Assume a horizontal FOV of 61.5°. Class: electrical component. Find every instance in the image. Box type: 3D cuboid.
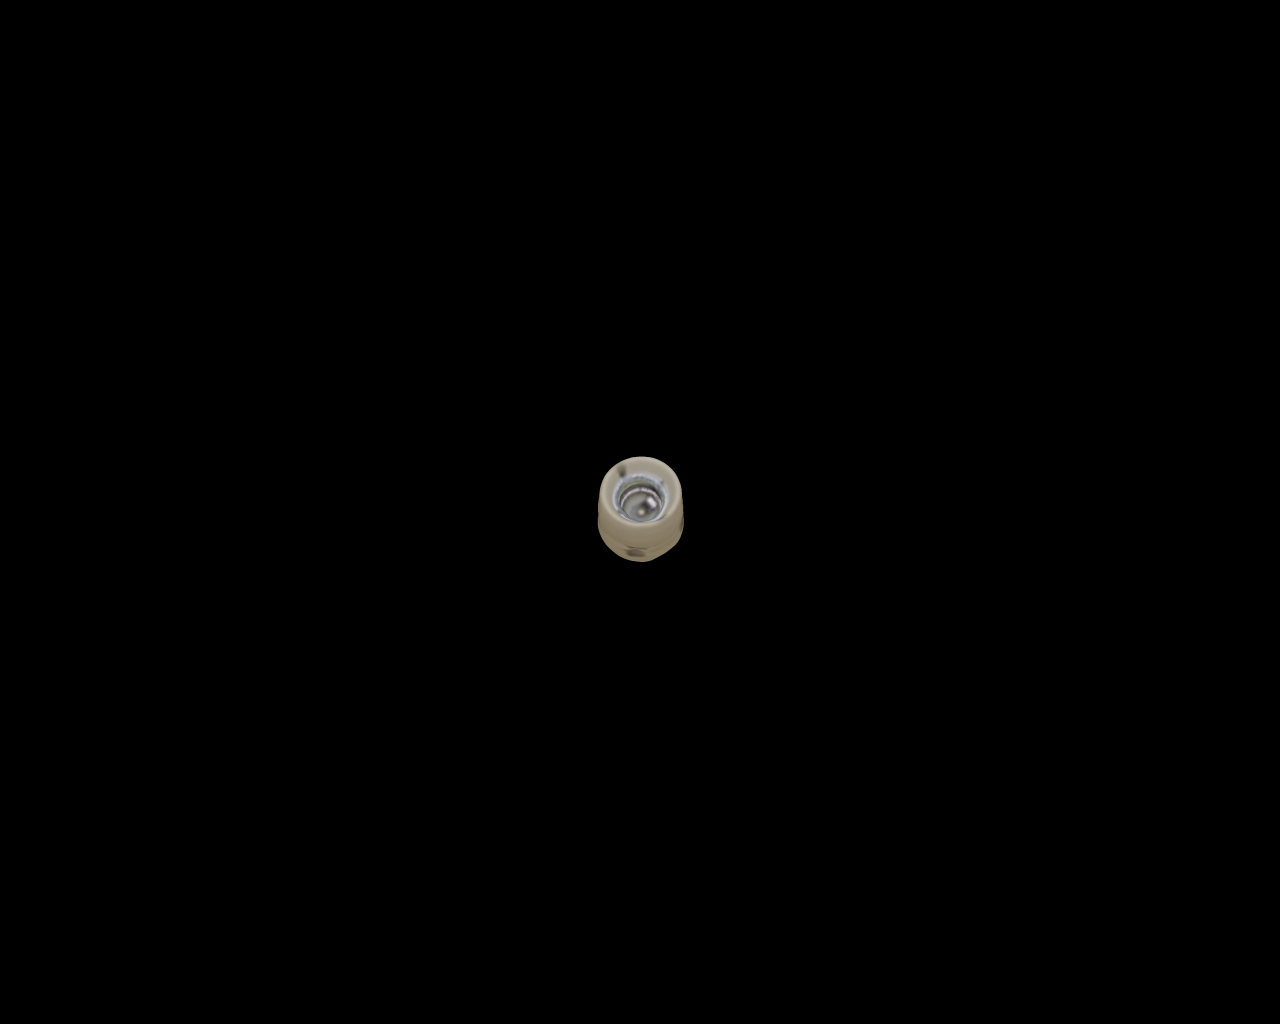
[{"bbox_3d":[0.001,-0.003,0.650,0.055,0.055,0.047,0,-25,0],"label":"electrical component"}]
